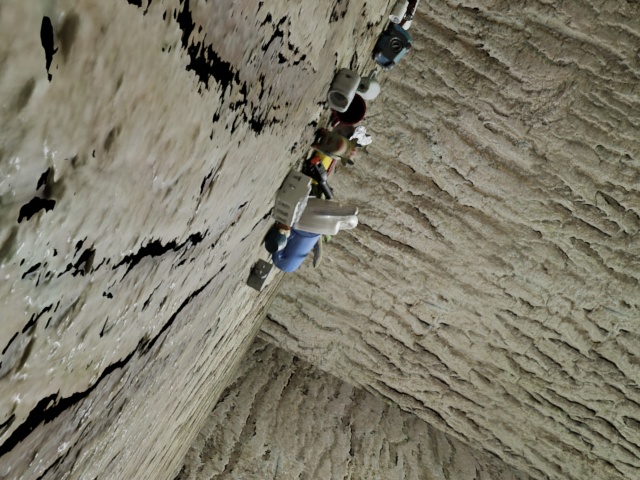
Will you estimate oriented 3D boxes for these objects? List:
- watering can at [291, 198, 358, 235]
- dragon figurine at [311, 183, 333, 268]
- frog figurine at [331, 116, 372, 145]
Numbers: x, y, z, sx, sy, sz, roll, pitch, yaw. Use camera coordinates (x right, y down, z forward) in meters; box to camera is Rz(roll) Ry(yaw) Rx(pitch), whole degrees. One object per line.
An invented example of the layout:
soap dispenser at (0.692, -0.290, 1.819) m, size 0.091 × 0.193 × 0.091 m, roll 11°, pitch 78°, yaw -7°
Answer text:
watering can at (0.005, -0.077, 1.529) m, size 0.224 × 0.105 × 0.345 m, roll 8°, pitch -8°, yaw -1°
dragon figurine at (-0.009, -0.099, 1.880) m, size 0.122 × 0.238 × 0.419 m, roll -1°, pitch 28°, yaw -2°
frog figurine at (0.084, -0.366, 1.609) m, size 0.137 × 0.162 × 0.121 m, roll 10°, pitch -44°, yaw -48°
